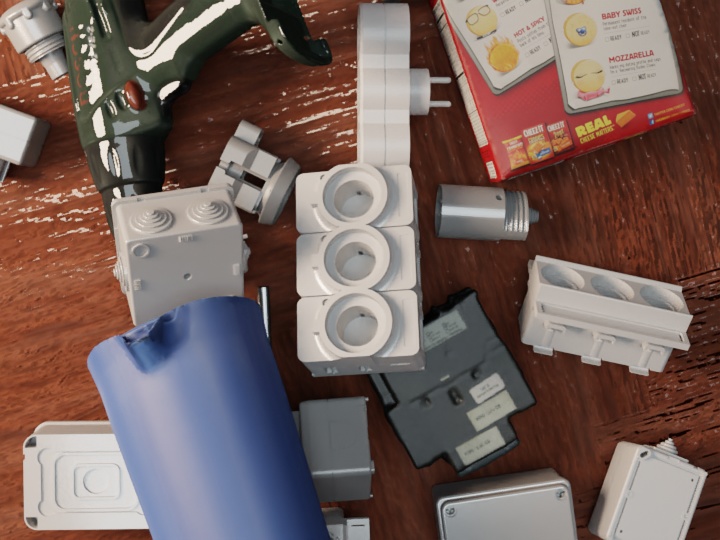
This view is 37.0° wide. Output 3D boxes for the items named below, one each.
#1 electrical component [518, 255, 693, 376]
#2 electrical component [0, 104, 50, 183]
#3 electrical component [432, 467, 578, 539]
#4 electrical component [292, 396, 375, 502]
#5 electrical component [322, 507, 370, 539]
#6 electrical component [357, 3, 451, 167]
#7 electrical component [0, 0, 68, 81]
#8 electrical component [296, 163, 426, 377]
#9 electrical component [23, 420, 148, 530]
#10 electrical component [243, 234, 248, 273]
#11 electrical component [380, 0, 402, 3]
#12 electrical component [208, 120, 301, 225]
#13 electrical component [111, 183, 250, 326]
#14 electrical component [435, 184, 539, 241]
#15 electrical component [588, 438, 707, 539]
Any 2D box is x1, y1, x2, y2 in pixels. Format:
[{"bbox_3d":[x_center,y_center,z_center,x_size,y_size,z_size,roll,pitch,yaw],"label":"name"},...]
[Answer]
[{"bbox_3d":[0.193,0.038,0.863,0.121,0.078,0.063,12,121,-4],"label":"electrical component"},{"bbox_3d":[-0.291,-0.093,0.843,0.066,0.047,0.076,20,92,-4],"label":"electrical component"},{"bbox_3d":[0.120,0.225,0.876,0.109,0.056,0.108,-8,93,-3],"label":"electrical component"},{"bbox_3d":[-0.022,0.145,0.850,0.061,0.096,0.061,-4,64,-2],"label":"electrical component"},{"bbox_3d":[-0.033,0.218,0.864,0.081,0.064,0.042,-2,92,-3],"label":"electrical component"},{"bbox_3d":[0.036,-0.141,0.854,0.074,0.052,0.138,0,93,-3],"label":"electrical component"},{"bbox_3d":[-0.249,-0.180,0.843,0.048,0.048,0.062,-29,102,-1],"label":"electrical component"},{"bbox_3d":[0.000,0.000,0.823,0.089,0.061,0.150,-4,72,8],"label":"electrical component"},{"bbox_3d":[-0.205,0.161,0.856,0.113,0.057,0.078,0,93,-3],"label":"electrical component"},{"bbox_3d":[-0.125,-0.009,0.859,0.078,0.040,0.040,-15,94,-2],"label":"electrical component"},{"bbox_3d":[0.025,-0.232,0.852,0.040,0.046,0.040,0,93,-3],"label":"electrical component"},{"bbox_3d":[-0.083,-0.070,0.850,0.057,0.058,0.078,26,92,-1],"label":"electrical component"},{"bbox_3d":[-0.131,-0.009,0.788,0.100,0.048,0.099,-10,132,-16],"label":"electrical component"},{"bbox_3d":[0.103,-0.045,0.867,0.081,0.043,0.043,3,93,-3],"label":"electrical component"},{"bbox_3d":[0.235,0.183,0.881,0.062,0.061,0.096,22,84,-4],"label":"electrical component"}]
